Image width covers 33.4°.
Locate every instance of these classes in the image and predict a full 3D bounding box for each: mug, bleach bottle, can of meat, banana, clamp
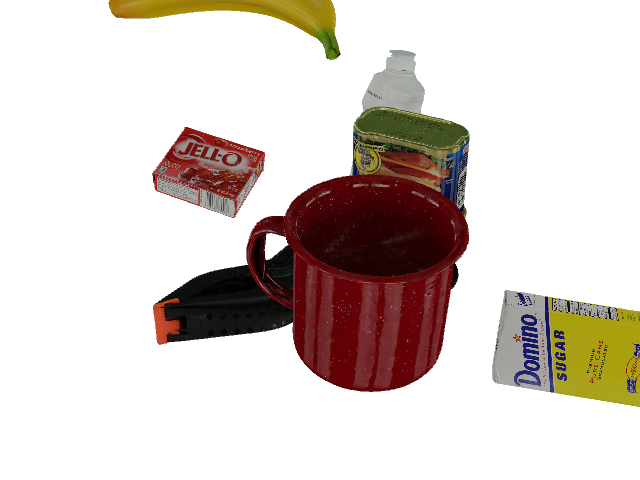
[{"bbox_3d":[0.015,0.021,0.560,0.117,0.081,0.093,13,38,14],"label":"mug"},{"bbox_3d":[0.075,-0.078,1.157,0.068,0.251,0.103,-5,24,-30],"label":"bleach bottle"},{"bbox_3d":[0.076,-0.061,0.916,0.102,0.084,0.057,15,37,22],"label":"can of meat"},{"bbox_3d":[-0.069,-0.191,0.843,0.198,0.069,0.037,12,-40,16],"label":"banana"},{"bbox_3d":[-0.018,0.033,0.749,0.165,0.036,0.209,8,19,44],"label":"clamp"}]

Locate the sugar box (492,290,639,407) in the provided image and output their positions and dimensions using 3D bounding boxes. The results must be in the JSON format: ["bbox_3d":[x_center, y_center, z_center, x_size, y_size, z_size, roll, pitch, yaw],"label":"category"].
[{"bbox_3d":[0.268,0.111,1.083,0.176,0.093,0.048,7,21,6],"label":"sugar box"}]

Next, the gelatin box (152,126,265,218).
[{"bbox_3d":[-0.109,-0.069,1.048,0.089,0.073,0.030,19,-40,11],"label":"gelatin box"}]
